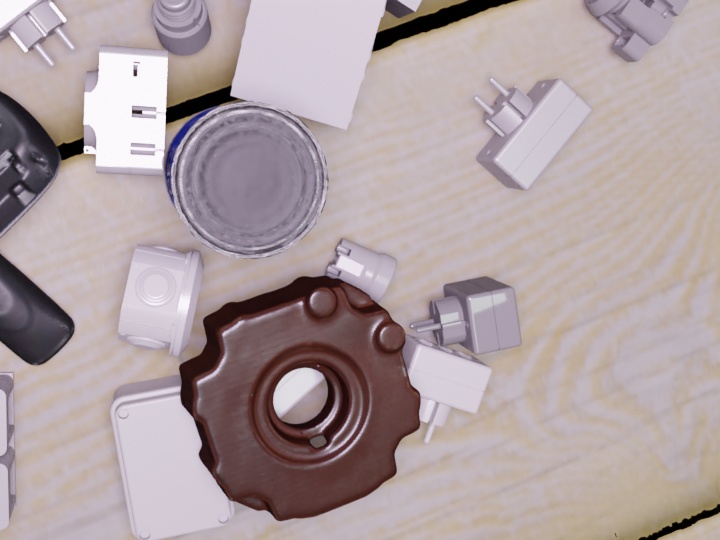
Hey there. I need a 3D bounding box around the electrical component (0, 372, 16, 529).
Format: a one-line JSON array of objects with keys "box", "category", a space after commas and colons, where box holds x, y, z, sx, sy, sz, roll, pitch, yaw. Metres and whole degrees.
[{"box": [-0.347, 0.133, 0.770, 0.186, 0.060, 0.105, 0, 97, -12], "category": "electrical component"}]

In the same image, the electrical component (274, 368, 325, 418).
[{"box": [-0.073, 0.067, 0.823, 0.083, 0.047, 0.075, -41, 103, -8], "category": "electrical component"}]

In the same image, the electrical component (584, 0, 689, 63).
[{"box": [0.215, -0.212, 0.845, 0.057, 0.058, 0.078, 34, 89, -17], "category": "electrical component"}]

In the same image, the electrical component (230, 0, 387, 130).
[{"box": [-0.029, -0.188, 0.756, 0.089, 0.061, 0.150, 16, 127, -4], "category": "electrical component"}]

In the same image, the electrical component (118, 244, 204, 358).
[{"box": [-0.145, 0.021, 0.789, 0.051, 0.080, 0.080, 11, 95, -8], "category": "electrical component"}]

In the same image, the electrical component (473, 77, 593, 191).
[{"box": [0.123, -0.118, 0.843, 0.076, 0.047, 0.083, 40, 88, -14], "category": "electrical component"}]

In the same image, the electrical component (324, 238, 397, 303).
[{"box": [0.000, 0.000, 0.837, 0.046, 0.040, 0.040, 25, 92, -8], "category": "electrical component"}]

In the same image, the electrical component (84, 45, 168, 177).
[{"box": [-0.170, -0.115, 0.779, 0.056, 0.050, 0.089, 2, 97, -13], "category": "electrical component"}]

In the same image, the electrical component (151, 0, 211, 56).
[{"box": [-0.129, -0.184, 0.767, 0.040, 0.078, 0.040, 0, 77, -2], "category": "electrical component"}]

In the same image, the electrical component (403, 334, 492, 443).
[{"box": [0.057, 0.100, 0.858, 0.066, 0.047, 0.076, 19, 93, -14], "category": "electrical component"}]

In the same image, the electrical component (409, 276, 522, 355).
[{"box": [0.078, 0.038, 0.845, 0.077, 0.066, 0.047, -11, 100, -10], "category": "electrical component"}]

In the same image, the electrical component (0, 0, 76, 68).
[{"box": [-0.234, -0.180, 0.759, 0.066, 0.047, 0.076, -39, 104, -5], "category": "electrical component"}]

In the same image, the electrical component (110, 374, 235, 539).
[{"box": [-0.142, 0.141, 0.816, 0.078, 0.057, 0.113, -10, 99, -11], "category": "electrical component"}]
